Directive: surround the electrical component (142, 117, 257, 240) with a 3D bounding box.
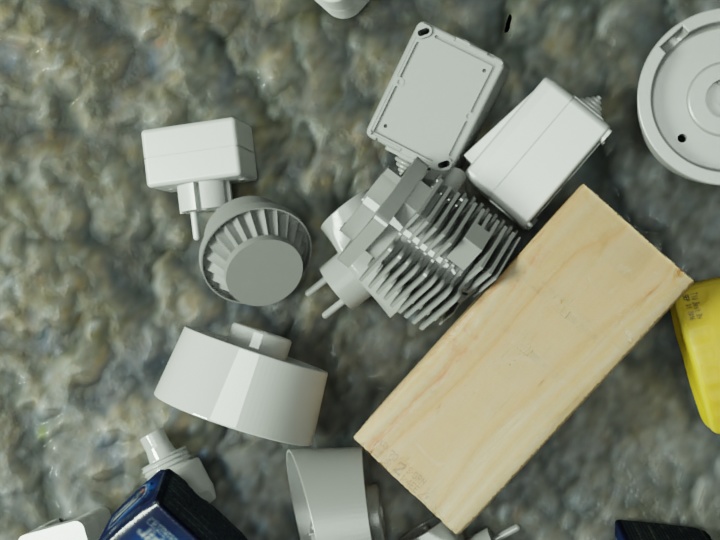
[{"bbox_3d":[-0.107,-0.059,0.735,0.066,0.047,0.076,-7,89,9],"label":"electrical component"}]

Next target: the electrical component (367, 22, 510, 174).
[{"bbox_3d":[0.050,-0.105,0.708,0.062,0.061,0.096,28,101,8],"label":"electrical component"}]

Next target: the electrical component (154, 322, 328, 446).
[{"bbox_3d":[-0.073,0.068,0.702,0.108,0.108,0.060,18,87,8],"label":"electrical component"}]

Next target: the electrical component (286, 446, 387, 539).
[{"bbox_3d":[-0.017,0.162,0.697,0.064,0.099,0.099,-8,88,3],"label":"electrical component"}]

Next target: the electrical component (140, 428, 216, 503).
[{"bbox_3d":[-0.130,0.140,0.740,0.043,0.043,0.062,-29,84,7],"label":"electrical component"}]

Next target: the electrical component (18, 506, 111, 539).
[{"bbox_3d":[-0.195,0.217,0.743,0.050,0.056,0.089,-17,87,8],"label":"electrical component"}]

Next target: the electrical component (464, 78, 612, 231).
[{"bbox_3d":[0.116,-0.080,0.694,0.061,0.062,0.096,41,95,7],"label":"electrical component"}]

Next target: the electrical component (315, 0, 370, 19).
[{"bbox_3d":[0.000,-0.218,0.714,0.054,0.059,0.095,43,96,7],"label":"electrical component"}]

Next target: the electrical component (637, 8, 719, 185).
[{"bbox_3d":[0.227,-0.104,0.678,0.108,0.060,0.108,0,90,9],"label":"electrical component"}]

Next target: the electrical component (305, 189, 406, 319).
[{"bbox_3d":[0.000,0.000,0.720,0.079,0.044,0.077,-38,84,7],"label":"electrical component"}]

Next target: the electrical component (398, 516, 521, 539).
[{"bbox_3d":[0.076,0.195,0.708,0.079,0.043,0.077,-30,85,7],"label":"electrical component"}]
